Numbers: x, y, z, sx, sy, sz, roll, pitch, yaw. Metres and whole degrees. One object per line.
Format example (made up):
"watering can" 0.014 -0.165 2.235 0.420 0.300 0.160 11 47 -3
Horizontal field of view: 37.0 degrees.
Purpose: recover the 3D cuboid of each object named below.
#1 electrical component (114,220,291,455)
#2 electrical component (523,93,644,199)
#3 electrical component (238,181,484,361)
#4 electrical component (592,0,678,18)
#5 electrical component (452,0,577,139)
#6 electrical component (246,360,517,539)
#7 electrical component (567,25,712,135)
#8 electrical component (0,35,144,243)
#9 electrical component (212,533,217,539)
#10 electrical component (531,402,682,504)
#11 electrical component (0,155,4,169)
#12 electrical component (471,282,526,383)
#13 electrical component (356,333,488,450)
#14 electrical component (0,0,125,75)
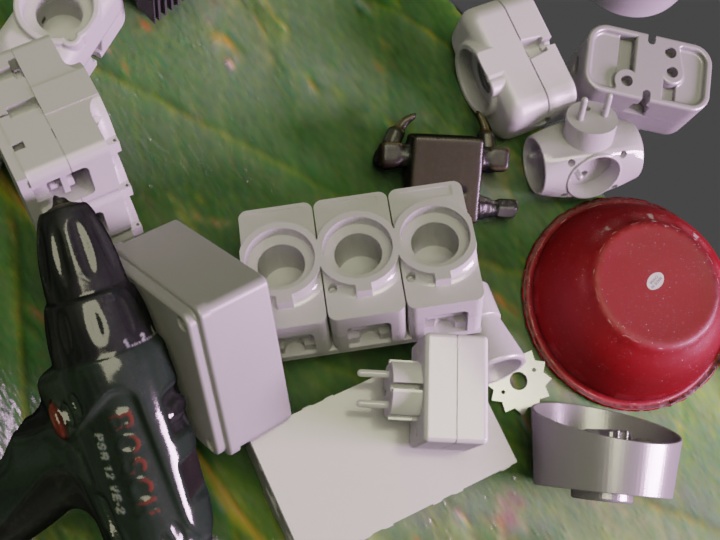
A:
"electrical component" -0.100 0.040 0.661 0.056 0.108 0.109 -28 37 -29
"electrical component" 0.164 -0.094 0.776 0.077 0.079 0.044 -10 49 -11
"electrical component" 0.000 0.000 0.711 0.150 0.061 0.089 -8 62 -1
"electrical component" 0.215 -0.248 0.832 0.108 0.060 0.108 2 75 -8
"electrical component" 0.109 -0.149 0.793 0.059 0.053 0.095 -21 80 -13
"electrical component" 0.011 0.120 0.704 0.150 0.061 0.089 -23 80 -14
"electrical component" 0.204 -0.139 0.803 0.095 0.059 0.053 11 74 -6
"electrical component" -0.183 -0.061 0.669 0.062 0.150 0.089 -26 68 -15
"electrical component" -0.121 0.184 0.677 0.062 0.043 0.043 -44 86 -8
"electrical component" 0.161 0.120 0.711 0.099 0.099 0.064 7 81 -7
"electrical component" -0.261 -0.105 0.722 0.062 0.061 0.096 -27 81 -14
"electrical component" 0.083 0.041 0.743 0.044 0.044 0.065 -14 65 -12
"electrical component" 0.036 0.074 0.661 0.077 0.047 0.065 4 75 -8
"electrical component" -0.207 -0.170 0.748 0.054 0.059 0.095 28 73 -1
